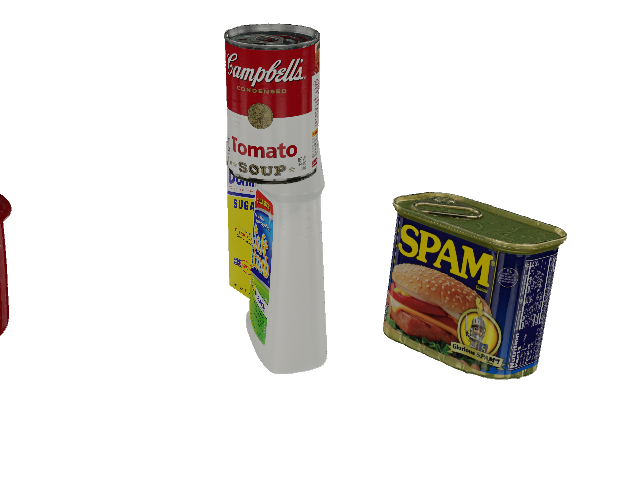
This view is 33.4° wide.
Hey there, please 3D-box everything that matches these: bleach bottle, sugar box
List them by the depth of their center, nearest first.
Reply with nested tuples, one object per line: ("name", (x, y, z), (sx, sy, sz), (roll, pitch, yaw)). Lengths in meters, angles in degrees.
("bleach bottle", (-0.030, -0.007, 0.948), (0.068, 0.251, 0.103), (-8, 33, -14))
("sugar box", (-0.062, -0.019, 1.155), (0.048, 0.176, 0.093), (-18, 29, -32))

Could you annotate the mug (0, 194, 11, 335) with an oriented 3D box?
("mug", (-0.239, 0.023, 0.636), (0.093, 0.081, 0.117), (17, 27, 28))

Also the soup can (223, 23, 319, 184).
("soup can", (-0.035, -0.099, 0.769), (0.068, 0.102, 0.068), (1, 24, -1))

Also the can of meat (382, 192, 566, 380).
("can of meat", (0.086, 0.025, 0.624), (0.057, 0.084, 0.102), (-11, 24, -43))
